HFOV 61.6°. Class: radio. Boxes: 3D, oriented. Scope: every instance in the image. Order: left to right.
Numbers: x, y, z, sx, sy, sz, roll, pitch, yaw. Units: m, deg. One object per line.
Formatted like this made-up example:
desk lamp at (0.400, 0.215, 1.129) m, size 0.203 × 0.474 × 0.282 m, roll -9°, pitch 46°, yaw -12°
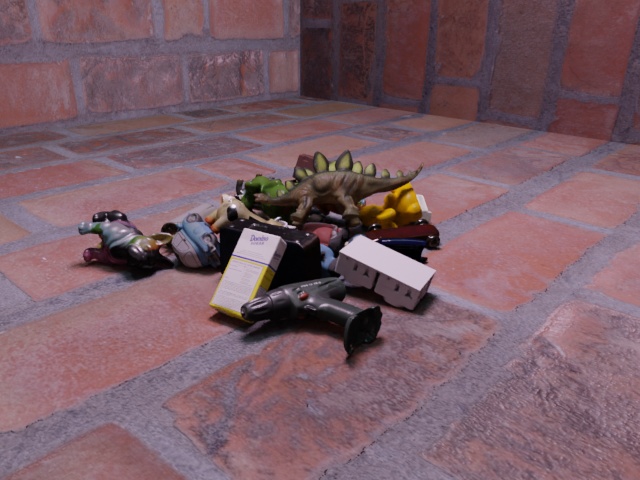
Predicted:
radio at (-0.111, 0.035, 1.181) m, size 0.230 × 0.131 × 0.073 m, roll 11°, pitch 27°, yaw 24°

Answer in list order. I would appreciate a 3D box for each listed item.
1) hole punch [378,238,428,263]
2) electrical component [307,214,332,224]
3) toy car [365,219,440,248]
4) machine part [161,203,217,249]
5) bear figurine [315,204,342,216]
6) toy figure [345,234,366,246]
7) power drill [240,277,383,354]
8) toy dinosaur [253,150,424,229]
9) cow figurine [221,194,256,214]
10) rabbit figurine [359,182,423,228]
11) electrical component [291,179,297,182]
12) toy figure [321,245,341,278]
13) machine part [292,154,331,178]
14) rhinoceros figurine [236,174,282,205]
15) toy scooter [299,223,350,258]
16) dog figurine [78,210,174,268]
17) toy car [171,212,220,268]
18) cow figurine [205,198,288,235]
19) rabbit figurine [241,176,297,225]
hole punch at (0.191, 0.029, 1.268) m, size 0.142 × 0.092 × 0.116 m, roll -2°, pitch 19°, yaw 2°
electrical component at (-0.015, -0.053, 1.535) m, size 0.094 × 0.021 × 0.063 m, roll 10°, pitch 25°, yaw 20°
toy car at (0.215, -0.008, 1.397) m, size 0.202 × 0.053 × 0.089 m, roll -8°, pitch 43°, yaw -17°
machine part at (-0.339, -0.039, 1.420) m, size 0.079 × 0.079 × 0.243 m, roll 9°, pitch 25°, yaw 19°
bear figurine at (0.014, -0.130, 1.580) m, size 0.132 × 0.120 × 0.196 m, roll 9°, pitch 0°, yaw -31°
toy figure at (0.085, 0.034, 1.289) m, size 0.064 × 0.057 × 0.154 m, roll -7°, pitch 22°, yaw 16°
power drill at (-0.004, 0.139, 1.007) m, size 0.208 × 0.085 × 0.232 m, roll 13°, pitch 18°, yaw 41°
toy dinosaur at (0.058, -0.137, 1.428) m, size 0.472 × 0.198 × 0.105 m, roll -3°, pitch -15°, yaw -10°
cow figurine at (-0.240, -0.091, 1.560) m, size 0.098 × 0.068 × 0.167 m, roll 0°, pitch 25°, yaw -17°
rabbit figurine at (0.196, -0.071, 1.505) m, size 0.173 × 0.121 × 0.162 m, roll -14°, pitch 33°, yaw 8°
electrical component at (-0.058, -0.141, 1.683) m, size 0.048 × 0.074 × 0.119 m, roll -16°, pitch 31°, yaw -38°
toy figure at (-0.033, 0.043, 1.232) m, size 0.180 × 0.082 × 0.089 m, roll 19°, pitch 31°, yaw 31°
machine part at (0.017, -0.214, 1.742) m, size 0.201 × 0.087 × 0.201 m, roll 17°, pitch 8°, yaw -3°
rhinoceros figurine at (-0.174, -0.142, 1.637) m, size 0.191 × 0.112 × 0.073 m, roll -3°, pitch -10°, yaw 27°
toy scooter at (-0.003, -0.004, 1.344) m, size 0.135 × 0.075 × 0.184 m, roll 7°, pitch 15°, yaw 9°
dog figurine at (-0.444, 0.005, 1.283) m, size 0.219 × 0.108 × 0.191 m, roll 8°, pitch 21°, yaw 7°
toy car at (-0.296, 0.016, 1.281) m, size 0.103 × 0.109 × 0.162 m, roll -33°, pitch 47°, yaw -12°
cow figurine at (-0.165, -0.029, 1.301) m, size 0.127 × 0.194 × 0.086 m, roll -45°, pitch 35°, yaw 5°
rabbit figurine at (-0.150, -0.121, 1.518) m, size 0.159 × 0.121 × 0.170 m, roll -8°, pitch 33°, yaw -41°
